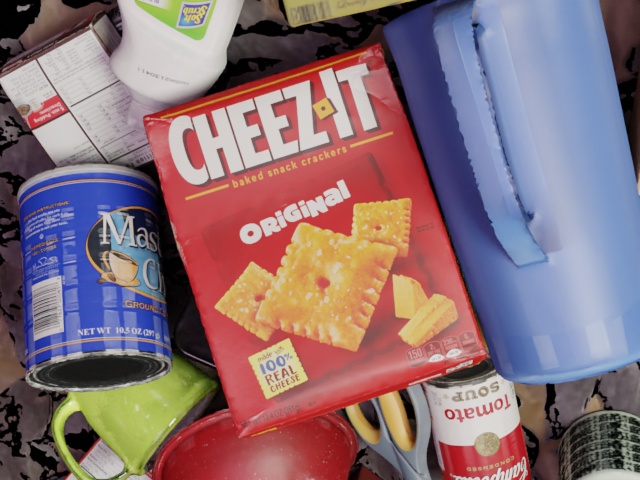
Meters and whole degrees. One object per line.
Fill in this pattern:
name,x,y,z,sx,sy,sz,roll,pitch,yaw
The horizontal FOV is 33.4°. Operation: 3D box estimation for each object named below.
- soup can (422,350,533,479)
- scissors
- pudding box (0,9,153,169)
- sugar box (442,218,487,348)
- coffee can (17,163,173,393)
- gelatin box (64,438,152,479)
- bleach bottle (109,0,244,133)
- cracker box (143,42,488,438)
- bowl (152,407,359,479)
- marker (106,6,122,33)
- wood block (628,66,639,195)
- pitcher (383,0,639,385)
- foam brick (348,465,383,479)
soup can,0.117,0.139,0.797,0.068,0.068,0.102,-10,105,14
scissors,0.064,0.184,0.817,0.096,0.016,0.202,3,108,52
pudding box,-0.169,-0.098,0.786,0.090,0.039,0.113,-24,116,17
sugar box,0.087,0.031,0.743,0.176,0.048,0.093,-3,84,-1
coffee can,-0.163,0.029,0.768,0.103,0.102,0.140,-14,69,15
gelatin box,-0.161,0.194,0.893,0.073,0.030,0.089,40,111,-1
bleach bottle,-0.092,-0.188,0.684,0.102,0.068,0.251,19,116,0
cracker box,-0.005,0.001,0.685,0.164,0.072,0.214,-18,82,-1
bowl,-0.044,0.191,0.810,0.162,0.055,0.162,-8,137,-8
marker,-0.164,-0.154,0.786,0.121,0.020,0.020,-24,101,18
wood block,0.254,-0.132,0.669,0.091,0.090,0.206,7,108,9
pitcher,0.128,-0.038,0.654,0.149,0.145,0.243,-16,92,-22
foam brick,0.027,0.232,0.854,0.053,0.051,0.078,38,111,-3
